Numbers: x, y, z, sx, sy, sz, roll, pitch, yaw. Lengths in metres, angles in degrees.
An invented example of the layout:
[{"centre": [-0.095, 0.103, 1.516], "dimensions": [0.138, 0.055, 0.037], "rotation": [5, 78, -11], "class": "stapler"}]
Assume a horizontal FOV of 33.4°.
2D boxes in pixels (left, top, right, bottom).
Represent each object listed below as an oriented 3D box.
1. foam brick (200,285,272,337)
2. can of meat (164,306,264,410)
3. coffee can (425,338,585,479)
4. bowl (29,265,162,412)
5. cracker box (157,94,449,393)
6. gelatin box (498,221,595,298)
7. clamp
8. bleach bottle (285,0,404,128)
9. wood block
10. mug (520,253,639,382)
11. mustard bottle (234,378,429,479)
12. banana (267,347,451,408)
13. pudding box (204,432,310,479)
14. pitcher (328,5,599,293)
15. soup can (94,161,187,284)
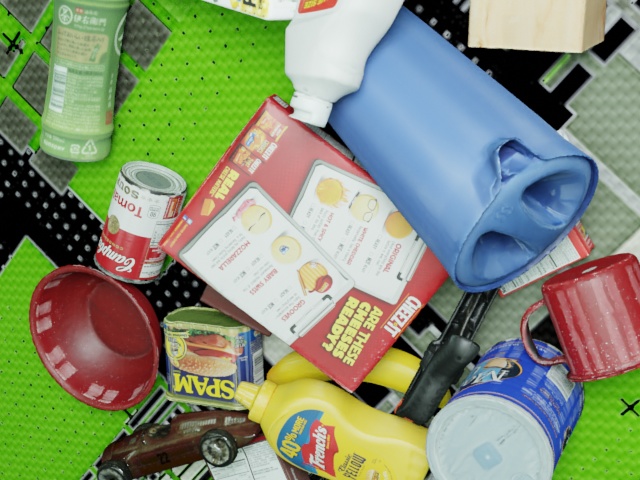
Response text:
[{"centre": [-0.065, 0.046, 1.011], "dimensions": [0.078, 0.053, 0.051], "rotation": [28, 112, 2], "class": "foam brick"}, {"centre": [-0.105, 0.115, 1.057], "dimensions": [0.102, 0.057, 0.084], "rotation": [4, 105, 24], "class": "can of meat"}, {"centre": [0.159, 0.153, 0.898], "dimensions": [0.103, 0.140, 0.103], "rotation": [7, 108, 23], "class": "coffee can"}, {"centre": [-0.220, 0.093, 1.099], "dimensions": [0.162, 0.055, 0.162], "rotation": [10, 114, 24], "class": "bowl"}, {"centre": [-0.006, 0.001, 0.929], "dimensions": [0.213, 0.072, 0.164], "rotation": [37, 103, -4], "class": "cracker box"}, {"centre": [0.175, -0.003, 0.907], "dimensions": [0.089, 0.030, 0.073], "rotation": [-30, 93, 29], "class": "gelatin box"}, {"centre": [0.104, 0.105, 0.896], "dimensions": [0.039, 0.120, 0.172], "rotation": [29, 122, 10], "class": "clamp"}, {"centre": [0.035, -0.203, 0.776], "dimensions": [0.103, 0.067, 0.251], "rotation": [28, 102, 50], "class": "bleach bottle"}, {"centre": [0.169, -0.251, 0.802], "dimensions": [0.090, 0.090, 0.206], "rotation": [8, 108, 23], "class": "wood block"}, {"centre": [0.221, 0.065, 0.872], "dimensions": [0.117, 0.093, 0.081], "rotation": [-21, 91, 22], "class": "mug"}, {"centre": [0.008, 0.182, 1.004], "dimensions": [0.191, 0.058, 0.096], "rotation": [25, 128, 5], "class": "mustard bottle"}, {"centre": [0.038, 0.127, 1.005], "dimensions": [0.198, 0.037, 0.070], "rotation": [10, 109, 22], "class": "banana"}, {"centre": [-0.056, 0.253, 1.086], "dimensions": [0.090, 0.039, 0.113], "rotation": [-21, 94, 30], "class": "pudding box"}, {"centre": [0.090, -0.079, 0.840], "dimensions": [0.243, 0.144, 0.149], "rotation": [51, 126, 32], "class": "pitcher"}, {"centre": [-0.175, -0.017, 1.043], "dimensions": [0.068, 0.068, 0.102], "rotation": [28, 114, 15], "class": "soup can"}]
